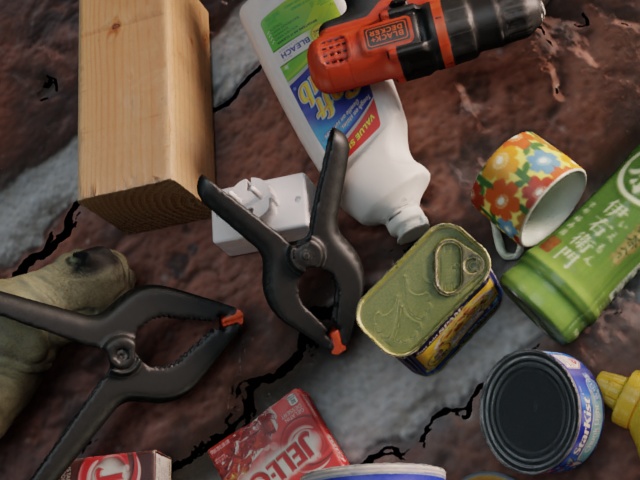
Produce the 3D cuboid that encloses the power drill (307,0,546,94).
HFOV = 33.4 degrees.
[{"bbox_3d":[0.068,-0.216,0.838,0.184,0.057,0.187,-14,69,8],"label":"power drill"}]

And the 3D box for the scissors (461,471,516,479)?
[{"bbox_3d":[0.178,0.190,0.740,0.202,0.016,0.096,-21,65,11],"label":"scissors"}]

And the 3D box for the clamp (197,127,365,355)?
[{"bbox_3d":[-0.005,0.001,0.821,0.120,0.039,0.171,-28,100,4],"label":"clamp"}]

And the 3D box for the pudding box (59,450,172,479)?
[{"bbox_3d":[-0.163,0.225,0.834,0.090,0.039,0.113,-10,68,16],"label":"pudding box"}]

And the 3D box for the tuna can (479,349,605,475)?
[{"bbox_3d":[0.154,0.120,0.743,0.086,0.033,0.086,-12,74,47],"label":"tuna can"}]

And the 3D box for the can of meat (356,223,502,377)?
[{"bbox_3d":[0.085,0.048,0.786,0.102,0.084,0.057,-46,63,-1],"label":"can of meat"}]

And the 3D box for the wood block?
[{"bbox_3d":[-0.150,-0.121,0.927,0.091,0.090,0.206,-11,68,17],"label":"wood block"}]

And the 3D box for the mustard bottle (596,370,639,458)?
[{"bbox_3d":[0.270,0.137,0.702,0.192,0.058,0.096,26,86,25],"label":"mustard bottle"}]

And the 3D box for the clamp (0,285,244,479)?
[{"bbox_3d":[-0.165,0.083,0.842,0.209,0.036,0.164,-24,93,-12],"label":"clamp"}]

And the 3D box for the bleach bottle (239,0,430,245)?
[{"bbox_3d":[0.026,-0.110,0.877,0.102,0.068,0.251,-31,66,6],"label":"bleach bottle"}]

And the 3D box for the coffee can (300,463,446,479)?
[{"bbox_3d":[0.040,0.230,0.725,0.103,0.102,0.140,-9,69,16],"label":"coffee can"}]

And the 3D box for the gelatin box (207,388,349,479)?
[{"bbox_3d":[-0.031,0.168,0.813,0.089,0.030,0.073,-35,64,5],"label":"gelatin box"}]
